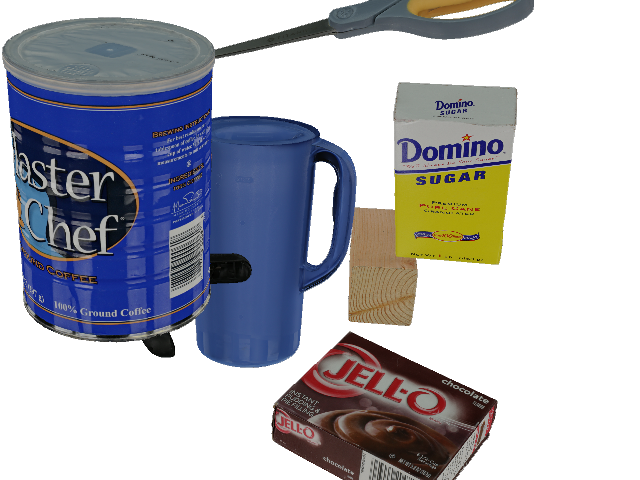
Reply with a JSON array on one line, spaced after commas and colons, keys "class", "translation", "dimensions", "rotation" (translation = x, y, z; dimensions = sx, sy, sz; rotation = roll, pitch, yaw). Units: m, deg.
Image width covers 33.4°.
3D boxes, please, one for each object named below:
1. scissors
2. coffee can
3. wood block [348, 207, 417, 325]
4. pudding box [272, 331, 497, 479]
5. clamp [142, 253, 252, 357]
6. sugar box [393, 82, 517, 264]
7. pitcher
[{"class": "scissors", "translation": [0.027, -0.143, 0.638], "dimensions": [0.202, 0.096, 0.016], "rotation": [-1, -45, 20]}, {"class": "coffee can", "translation": [-0.107, -0.033, 0.554], "dimensions": [0.103, 0.140, 0.103], "rotation": [3, 28, -2]}, {"class": "wood block", "translation": [0.089, 0.034, 1.555], "dimensions": [0.091, 0.090, 0.206], "rotation": [4, 25, 0]}, {"class": "pudding box", "translation": [0.040, 0.112, 0.665], "dimensions": [0.114, 0.039, 0.089], "rotation": [25, 39, 23]}, {"class": "clamp", "translation": [-0.144, 0.026, 0.860], "dimensions": [0.172, 0.039, 0.120], "rotation": [26, 39, 29]}, {"class": "sugar box", "translation": [0.106, -0.050, 0.865], "dimensions": [0.093, 0.048, 0.176], "rotation": [4, -35, 8]}, {"class": "pitcher", "translation": [-0.060, 0.001, 1.076], "dimensions": [0.144, 0.243, 0.149], "rotation": [-9, 21, -30]}]
